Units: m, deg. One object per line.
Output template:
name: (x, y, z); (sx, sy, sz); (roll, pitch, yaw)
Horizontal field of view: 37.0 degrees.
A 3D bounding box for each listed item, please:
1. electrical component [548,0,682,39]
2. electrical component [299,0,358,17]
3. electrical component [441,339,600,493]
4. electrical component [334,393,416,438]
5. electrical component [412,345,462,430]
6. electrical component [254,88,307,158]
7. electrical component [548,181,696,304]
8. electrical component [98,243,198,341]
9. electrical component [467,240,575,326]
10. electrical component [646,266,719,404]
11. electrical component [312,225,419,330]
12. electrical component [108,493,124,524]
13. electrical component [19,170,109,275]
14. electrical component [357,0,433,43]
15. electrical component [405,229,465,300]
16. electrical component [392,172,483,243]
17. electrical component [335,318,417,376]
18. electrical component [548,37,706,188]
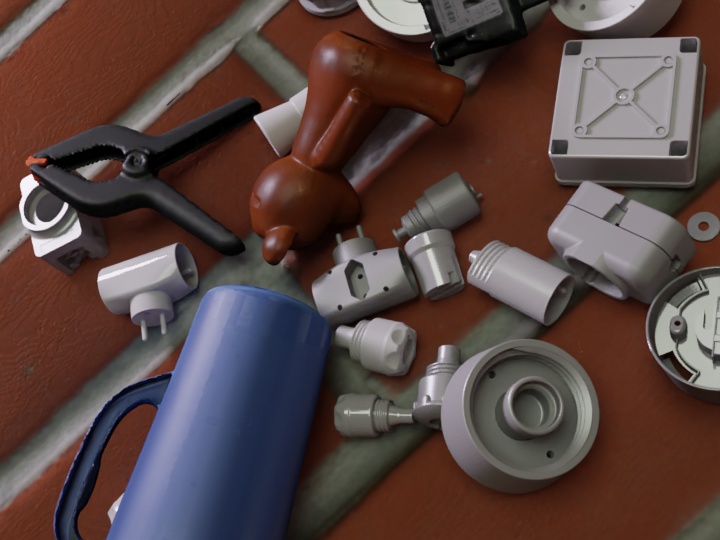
electrical component: (0.216, -0.236, 0.884); (0.108, 0.060, 0.108); (-14, 68, 39)
electrical component: (-0.029, -0.283, 1.009); (0.080, 0.051, 0.080); (-8, 66, 18)
electrical component: (0.116, 0.101, 0.761); (0.108, 0.060, 0.108); (2, 73, -8)
electrical component: (0.013, 0.113, 0.835); (0.061, 0.035, 0.035); (-2, 68, 19)
electrical component: (0.066, 0.088, 0.820); (0.048, 0.048, 0.062); (-3, 60, 20)
electrical component: (-0.057, -0.136, 0.964); (0.065, 0.044, 0.044); (-34, 60, -1)
electrical component: (0.192, -0.018, 0.803); (0.095, 0.054, 0.059); (31, 82, 41)
electrical component: (-0.184, 0.024, 0.943); (0.077, 0.043, 0.079); (-18, 64, 13)
electrical component: (0.120, 0.006, 0.834); (0.081, 0.043, 0.043); (29, 81, 29)
electrical component: (0.253, 0.045, 0.754); (0.099, 0.064, 0.099); (-8, 66, 18)
electrical component: (0.000, 0.000, 0.882); (0.077, 0.043, 0.079); (-22, 63, 11)
electrical component: (-0.169, 0.188, 0.868); (0.062, 0.043, 0.043); (-47, 60, -4)
electrical component: (-0.278, -0.051, 1.003); (0.050, 0.055, 0.089); (-26, 62, 9)
electrical component: (0.052, -0.255, 0.955); (0.108, 0.060, 0.108); (0, 89, 12)
electrical component: (0.061, -0.004, 0.863); (0.040, 0.040, 0.046); (-21, 68, 11)
electrical component: (0.063, -0.048, 0.880); (0.078, 0.040, 0.040); (-31, 61, 6)
electrical component: (0.011, 0.059, 0.853); (0.062, 0.043, 0.043); (12, 73, 26)
electrical component: (0.211, -0.123, 0.846); (0.109, 0.056, 0.108); (3, 70, 22)
